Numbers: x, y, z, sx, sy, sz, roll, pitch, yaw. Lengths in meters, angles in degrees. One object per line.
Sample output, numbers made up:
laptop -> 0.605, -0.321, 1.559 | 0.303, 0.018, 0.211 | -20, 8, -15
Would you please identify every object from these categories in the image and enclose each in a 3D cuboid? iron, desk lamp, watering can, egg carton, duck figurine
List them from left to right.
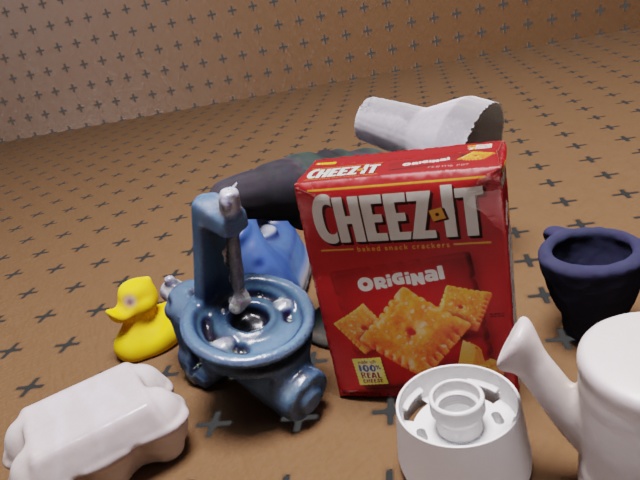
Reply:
egg carton -> -0.193, 0.170, 0.500 | 0.151, 0.069, 0.107 | -24, 26, -26
duck figurine -> -0.205, 0.083, 0.681 | 0.077, 0.086, 0.105 | 13, 34, 44
iron -> -0.080, -0.008, 0.758 | 0.118, 0.142, 0.258 | -8, 24, 10
desk lamp -> 0.126, -0.075, 0.719 | 0.202, 0.214, 0.118 | 9, 31, 39
watering can -> 0.200, 0.085, 0.346 | 0.172, 0.194, 0.101 | -8, 24, 9

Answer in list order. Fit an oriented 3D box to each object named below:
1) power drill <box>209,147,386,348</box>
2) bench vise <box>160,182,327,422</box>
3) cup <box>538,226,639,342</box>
power drill -> 0.006, 0.002, 0.609 | 0.230, 0.209, 0.075 | -28, 28, -32
bench vise -> -0.100, 0.054, 0.529 | 0.206, 0.220, 0.122 | 1, 27, 28
cup -> 0.249, 0.042, 0.544 | 0.092, 0.095, 0.117 | -15, 24, -7
